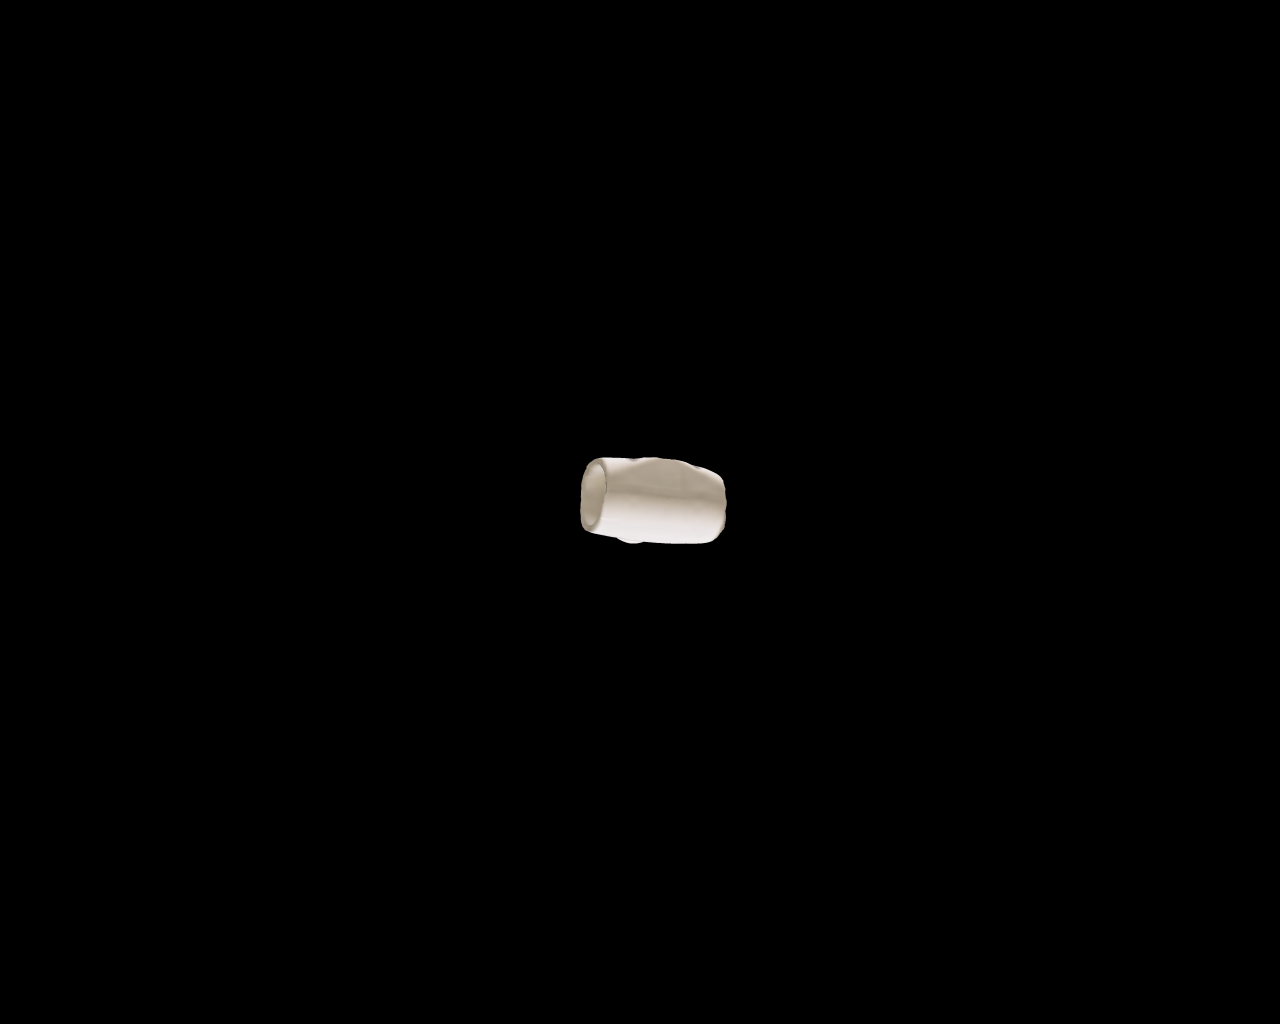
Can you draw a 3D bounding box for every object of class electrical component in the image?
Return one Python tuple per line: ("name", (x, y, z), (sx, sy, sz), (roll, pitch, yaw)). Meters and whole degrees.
("electrical component", (0.001, -0.003, 0.650), (0.077, 0.044, 0.079), (6, -15, -22))
